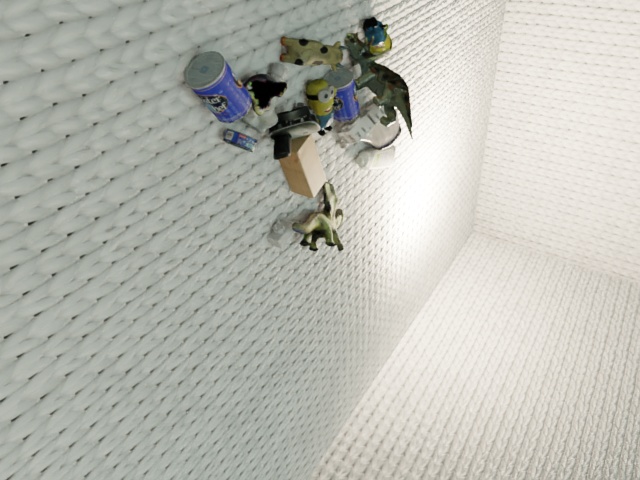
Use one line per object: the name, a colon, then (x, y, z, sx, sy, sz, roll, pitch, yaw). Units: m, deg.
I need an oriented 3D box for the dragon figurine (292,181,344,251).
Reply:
dragon figurine: (0.006, -0.092, 1.830, 0.122, 0.246, 0.405, -2, -17, 20)

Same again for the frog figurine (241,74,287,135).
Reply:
frog figurine: (-0.162, -0.360, 1.370, 0.122, 0.139, 0.158, 22, -17, -9)

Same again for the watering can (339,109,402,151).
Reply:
watering can: (0.207, -0.428, 1.976, 0.105, 0.351, 0.220, 30, -16, 34)
